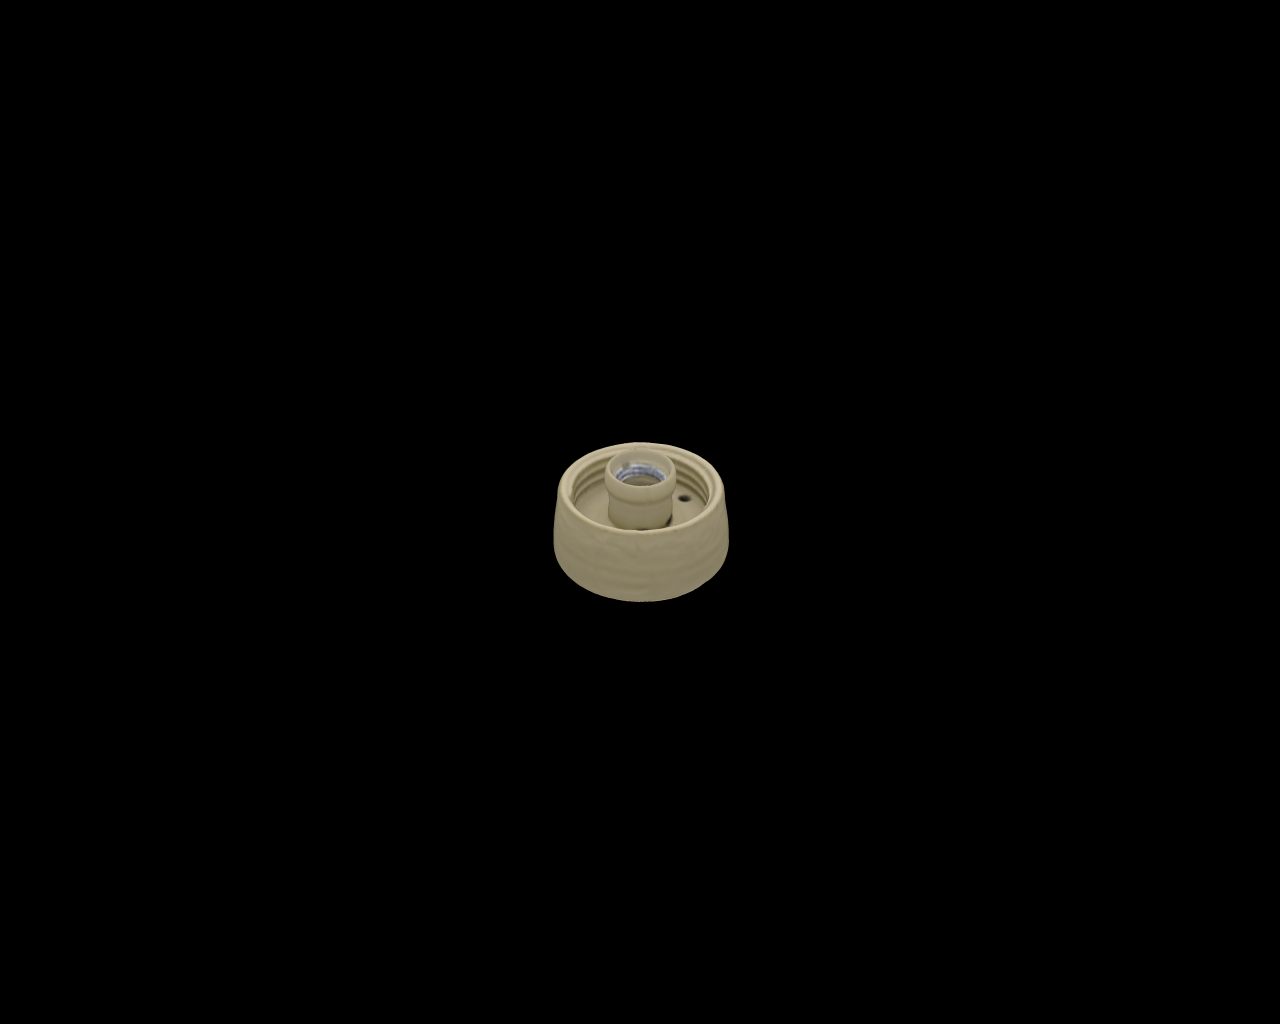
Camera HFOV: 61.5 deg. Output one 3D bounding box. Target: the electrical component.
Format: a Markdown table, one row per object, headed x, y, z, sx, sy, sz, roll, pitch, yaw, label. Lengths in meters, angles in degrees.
| x | y | z | sx | sy | sz | roll | pitch | yaw | label |
| --- | --- | --- | --- | --- | --- | --- | --- | --- | --- |
| 0.001 | -0.003 | 0.650 | 0.108 | 0.060 | 0.108 | 0 | 36 | 0 | electrical component |
